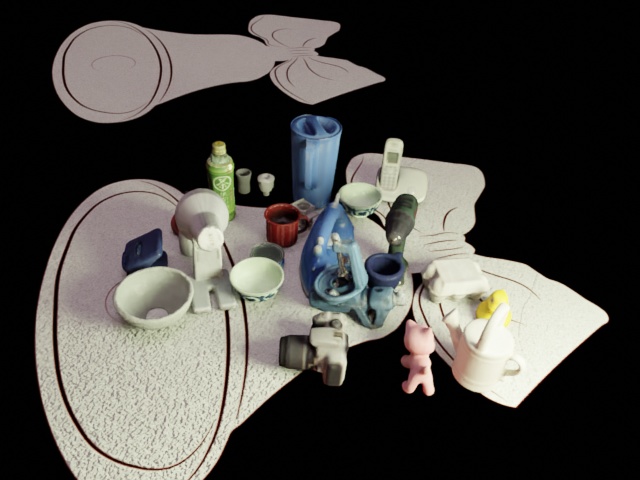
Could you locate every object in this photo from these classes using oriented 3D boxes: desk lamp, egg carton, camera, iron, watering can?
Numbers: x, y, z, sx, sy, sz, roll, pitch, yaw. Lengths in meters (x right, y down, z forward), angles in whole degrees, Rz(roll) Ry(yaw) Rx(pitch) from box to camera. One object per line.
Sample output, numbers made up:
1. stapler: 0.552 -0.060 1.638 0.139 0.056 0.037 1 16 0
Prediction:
1. desk lamp: -0.249 0.018 1.276 0.118 0.214 0.202 -9 41 -16
2. egg carton: 0.318 0.095 1.353 0.150 0.069 0.107 -5 40 -11
3. camera: -0.013 0.209 1.158 0.137 0.101 0.143 3 39 -2
4. iron: 0.013 0.005 1.375 0.118 0.141 0.258 12 40 9
5. watering can: 0.321 0.200 1.128 0.172 0.194 0.101 14 40 11

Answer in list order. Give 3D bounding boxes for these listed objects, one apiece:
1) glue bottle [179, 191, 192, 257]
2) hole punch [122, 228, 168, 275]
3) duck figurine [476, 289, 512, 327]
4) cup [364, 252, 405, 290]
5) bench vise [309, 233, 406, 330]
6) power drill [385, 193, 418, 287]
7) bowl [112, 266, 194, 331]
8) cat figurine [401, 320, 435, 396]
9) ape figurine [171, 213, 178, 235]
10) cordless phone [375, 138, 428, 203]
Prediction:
1. glue bottle: -0.313 -0.046 1.379 0.037 0.173 0.078 14 40 12
2. hole punch: -0.410 0.035 1.336 0.101 0.091 0.108 -6 41 -12
3. duck figurine: 0.397 0.147 1.286 0.077 0.086 0.105 23 43 21
4. cup: 0.151 0.085 1.329 0.091 0.095 0.118 28 45 26
5. bench vise: 0.082 0.078 1.232 0.207 0.220 0.121 2 39 -3
6. power drill: 0.181 0.003 1.342 0.075 0.208 0.230 12 40 9
7. bowl: -0.353 0.137 1.231 0.167 0.075 0.167 3 39 -2
8. cat figurine: 0.201 0.226 1.145 0.067 0.118 0.127 3 39 -2
9. ape figurine: -0.342 -0.058 1.454 0.076 0.092 0.078 15 41 13
10. cordless phone: 0.234 -0.195 1.605 0.147 0.185 0.094 4 39 -1
